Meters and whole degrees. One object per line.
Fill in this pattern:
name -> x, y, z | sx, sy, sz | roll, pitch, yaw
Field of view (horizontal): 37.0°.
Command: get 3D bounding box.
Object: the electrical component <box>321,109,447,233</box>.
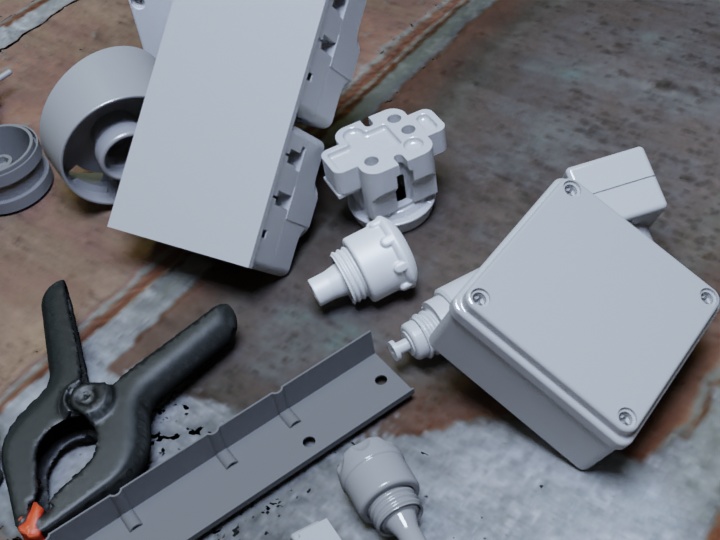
electrical component -> 0.018, -0.060, 0.685 | 0.078, 0.057, 0.058 | -25, 47, -13

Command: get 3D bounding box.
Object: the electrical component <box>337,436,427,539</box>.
electrical component -> 0.015, 0.114, 0.531 | 0.035, 0.035, 0.061 | -24, 49, -13

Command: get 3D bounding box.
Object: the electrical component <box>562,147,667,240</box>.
electrical component -> 0.148, -0.020, 0.621 | 0.047, 0.065, 0.076 | -17, 74, -6

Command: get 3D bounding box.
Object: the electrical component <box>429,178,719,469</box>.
electrical component -> 0.111, 0.026, 0.557 | 0.109, 0.056, 0.108 | 40, 60, 7

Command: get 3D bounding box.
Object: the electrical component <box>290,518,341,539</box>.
electrical component -> -0.028, 0.152, 0.494 | 0.055, 0.048, 0.066 | -22, 46, -22

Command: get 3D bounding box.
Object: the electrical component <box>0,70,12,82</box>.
electrical component -> -0.306, -0.137, 0.830 | 0.077, 0.044, 0.079 | 28, 56, 32

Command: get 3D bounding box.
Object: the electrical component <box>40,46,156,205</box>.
electrical component -> -0.165, -0.095, 0.727 | 0.099, 0.099, 0.064 | -25, 53, -14

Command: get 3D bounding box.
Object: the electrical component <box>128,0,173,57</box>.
electrical component -> -0.100, -0.171, 0.780 | 0.109, 0.108, 0.056 | -1, 43, 9

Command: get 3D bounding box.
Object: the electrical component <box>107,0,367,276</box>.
electrical component -> -0.074, -0.099, 0.676 | 0.105, 0.060, 0.186 | 16, 89, 24

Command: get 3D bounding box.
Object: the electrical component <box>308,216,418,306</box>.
electrical component -> 0.000, 0.000, 0.640 | 0.062, 0.048, 0.048 | -27, 47, -6

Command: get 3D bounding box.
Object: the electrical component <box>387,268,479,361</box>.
electrical component -> 0.052, 0.029, 0.603 | 0.078, 0.040, 0.040 | -26, 47, -14
